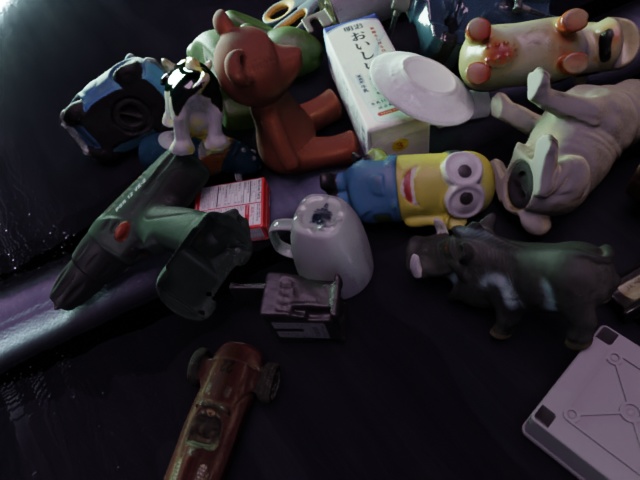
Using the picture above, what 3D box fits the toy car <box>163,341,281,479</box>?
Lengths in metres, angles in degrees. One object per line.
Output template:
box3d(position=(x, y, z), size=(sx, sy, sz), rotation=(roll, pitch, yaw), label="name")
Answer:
box3d(position=(-0.103, 0.186, 0.484), size=(0.089, 0.053, 0.202), rotation=(11, 60, 15), label="toy car")

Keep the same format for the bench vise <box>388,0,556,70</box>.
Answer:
box3d(position=(0.209, -0.331, 0.696), size=(0.224, 0.128, 0.240), rotation=(11, 78, 10), label="bench vise")

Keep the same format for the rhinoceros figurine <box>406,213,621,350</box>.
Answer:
box3d(position=(0.162, 0.031, 0.482), size=(0.191, 0.112, 0.073), rotation=(8, 52, 47), label="rhinoceros figurine")

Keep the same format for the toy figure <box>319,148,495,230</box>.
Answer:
box3d(position=(0.095, -0.059, 0.580), size=(0.180, 0.082, 0.089), rotation=(-4, 30, 18), label="toy figure")

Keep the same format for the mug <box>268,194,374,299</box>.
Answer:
box3d(position=(-0.001, -0.002, 0.548), size=(0.110, 0.107, 0.081), rotation=(18, 62, 20), label="mug")

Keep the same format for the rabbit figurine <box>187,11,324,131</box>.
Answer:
box3d(position=(-0.083, -0.242, 0.738), size=(0.170, 0.121, 0.159), rotation=(-23, 47, -25), label="rabbit figurine")

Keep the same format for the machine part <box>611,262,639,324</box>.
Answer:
box3d(position=(0.321, 0.073, 0.473), size=(0.084, 0.039, 0.139), rotation=(-26, 54, -15), label="machine part")

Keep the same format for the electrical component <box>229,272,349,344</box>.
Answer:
box3d(position=(-0.033, 0.067, 0.531), size=(0.119, 0.074, 0.048), rotation=(1, 58, 8), label="electrical component")

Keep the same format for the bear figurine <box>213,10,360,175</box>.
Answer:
box3d(position=(-0.039, -0.167, 0.610), size=(0.132, 0.195, 0.120), rotation=(-19, 53, -1), label="bear figurine")

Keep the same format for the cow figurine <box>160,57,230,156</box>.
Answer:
box3d(position=(-0.151, -0.173, 0.621), size=(0.068, 0.098, 0.167), rotation=(-8, 37, -17), label="cow figurine")

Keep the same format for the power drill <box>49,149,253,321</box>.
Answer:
box3d(position=(-0.177, 0.012, 0.573), size=(0.208, 0.085, 0.232), rotation=(21, 71, 49), label="power drill")

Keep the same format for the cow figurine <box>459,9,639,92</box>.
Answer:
box3d(position=(0.257, -0.208, 0.608), size=(0.195, 0.127, 0.085), rotation=(-4, 98, 9), label="cow figurine")

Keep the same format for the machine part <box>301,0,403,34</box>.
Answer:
box3d(position=(0.086, -0.357, 0.776), size=(0.243, 0.079, 0.079), rotation=(-25, 56, -3), label="machine part")

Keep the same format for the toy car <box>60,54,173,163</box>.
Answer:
box3d(position=(-0.263, -0.182, 0.735), size=(0.162, 0.109, 0.103), rotation=(-29, 33, 7), label="toy car")

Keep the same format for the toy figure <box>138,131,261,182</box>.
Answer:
box3d(position=(-0.151, -0.106, 0.680), size=(0.155, 0.057, 0.064), rotation=(4, 78, 13), label="toy figure")

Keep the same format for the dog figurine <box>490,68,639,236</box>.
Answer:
box3d(position=(0.289, -0.090, 0.560), size=(0.191, 0.121, 0.172), rotation=(2, 97, -10), label="dog figurine")

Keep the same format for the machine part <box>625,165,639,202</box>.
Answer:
box3d(position=(0.384, -0.120, 0.484), size=(0.087, 0.200, 0.201), rotation=(36, 70, 26), label="machine part")
